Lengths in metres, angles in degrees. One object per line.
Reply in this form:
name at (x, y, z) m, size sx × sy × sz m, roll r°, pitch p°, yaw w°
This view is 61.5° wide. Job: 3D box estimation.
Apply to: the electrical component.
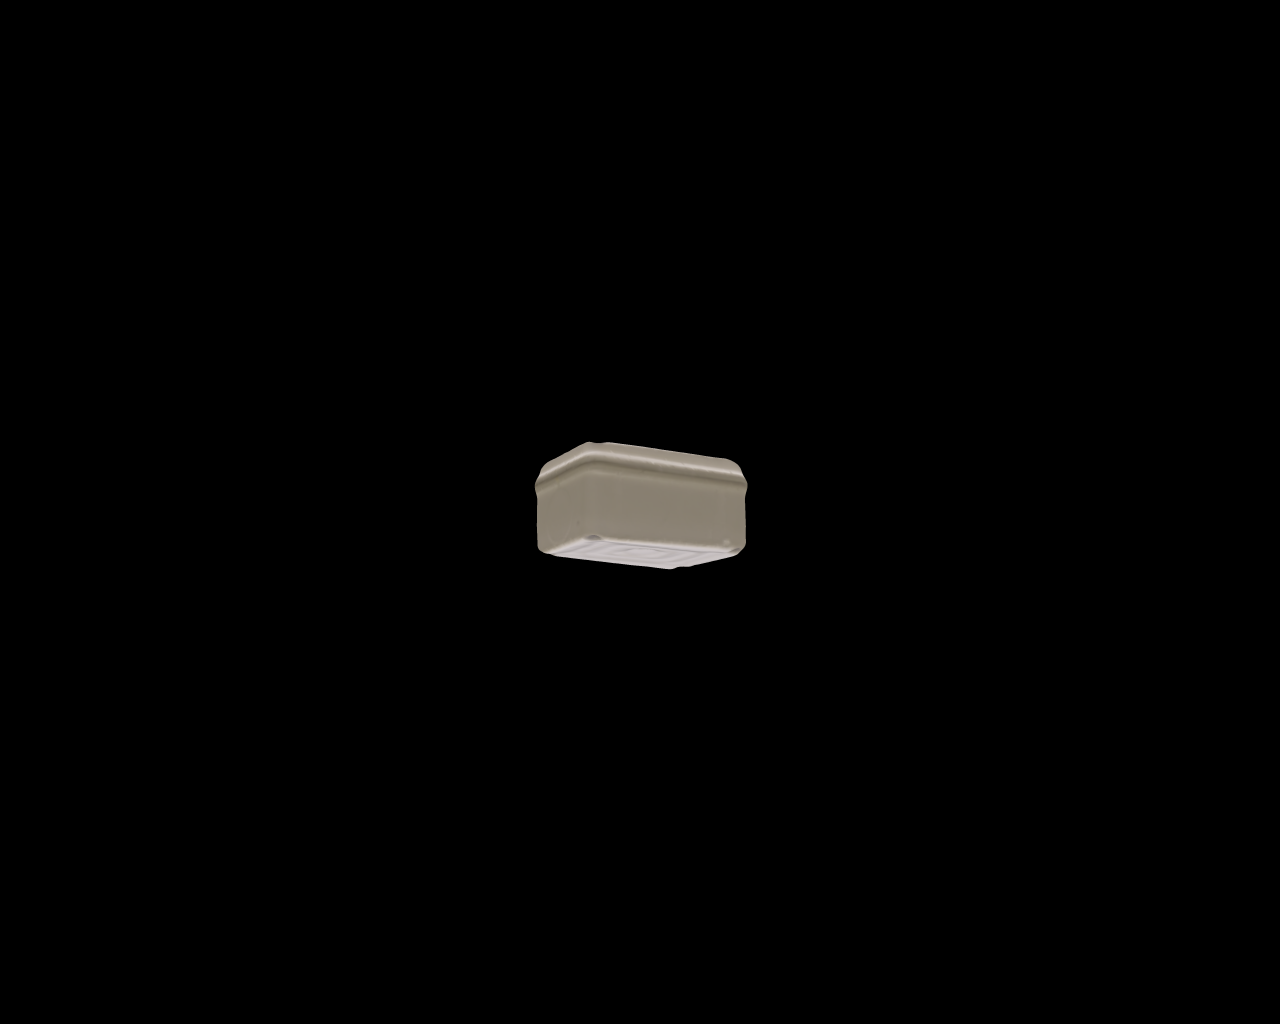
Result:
electrical component at (0.001, -0.003, 0.650) m, size 0.113 × 0.057 × 0.078 m, roll 7°, pitch -14°, yaw -30°
